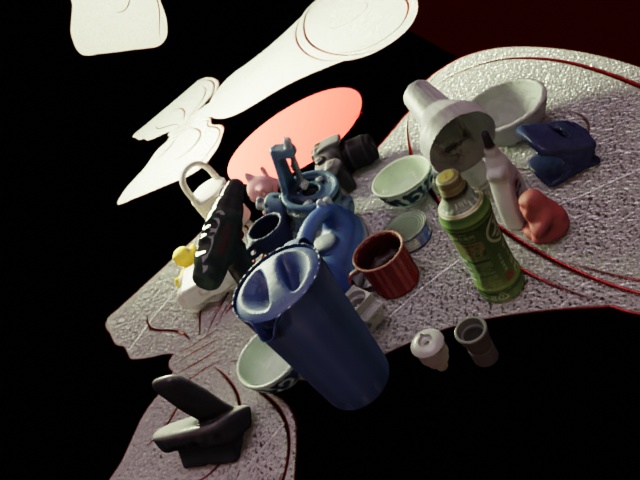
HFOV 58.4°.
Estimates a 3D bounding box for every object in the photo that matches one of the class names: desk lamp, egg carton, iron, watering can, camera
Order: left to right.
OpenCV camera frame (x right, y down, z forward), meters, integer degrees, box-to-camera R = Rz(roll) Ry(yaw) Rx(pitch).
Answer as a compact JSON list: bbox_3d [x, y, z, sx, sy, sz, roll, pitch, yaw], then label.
[{"bbox_3d":[-0.236,0.089,1.223,0.150,0.070,0.107,-29,33,11],"label":"egg carton"},{"bbox_3d":[-0.254,-0.108,1.373,0.172,0.195,0.101,-10,41,34],"label":"watering can"},{"bbox_3d":[0.010,0.004,1.039,0.118,0.142,0.258,-12,39,32],"label":"iron"},{"bbox_3d":[0.055,-0.182,1.270,0.136,0.101,0.143,-22,35,21],"label":"camera"},{"bbox_3d":[0.225,-0.168,0.992,0.118,0.214,0.203,-33,33,5],"label":"desk lamp"}]

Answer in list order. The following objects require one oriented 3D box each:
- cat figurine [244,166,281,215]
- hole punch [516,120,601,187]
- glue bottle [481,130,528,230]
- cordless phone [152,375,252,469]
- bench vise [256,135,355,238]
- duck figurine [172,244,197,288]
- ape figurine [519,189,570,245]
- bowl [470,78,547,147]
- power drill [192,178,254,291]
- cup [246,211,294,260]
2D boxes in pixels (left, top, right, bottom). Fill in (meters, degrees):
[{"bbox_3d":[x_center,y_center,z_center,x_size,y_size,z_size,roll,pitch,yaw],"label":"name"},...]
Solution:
[{"bbox_3d":[-0.133,-0.125,1.355,0.067,0.118,0.128,-22,35,21],"label":"cat figurine"},{"bbox_3d":[0.390,-0.159,0.943,0.101,0.091,0.108,-30,33,10],"label":"hole punch"},{"bbox_3d":[0.283,-0.099,0.889,0.037,0.174,0.078,-9,41,35],"label":"glue bottle"},{"bbox_3d":[-0.207,0.261,0.871,0.147,0.185,0.094,-21,36,22],"label":"cordless phone"},{"bbox_3d":[-0.061,-0.100,1.162,0.207,0.220,0.121,-23,35,20],"label":"bench vise"},{"bbox_3d":[-0.304,0.057,1.311,0.077,0.086,0.105,1,48,43],"label":"duck figurine"},{"bbox_3d":[0.324,-0.040,0.851,0.076,0.092,0.078,-9,42,36],"label":"ape figurine"},{"bbox_3d":[0.351,-0.227,1.080,0.167,0.075,0.167,-24,35,18],"label":"bowl"},{"bbox_3d":[-0.151,0.024,1.097,0.075,0.209,0.230,-12,40,32],"label":"power drill"},{"bbox_3d":[-0.096,0.014,1.167,0.091,0.095,0.118,10,54,48],"label":"cup"}]
